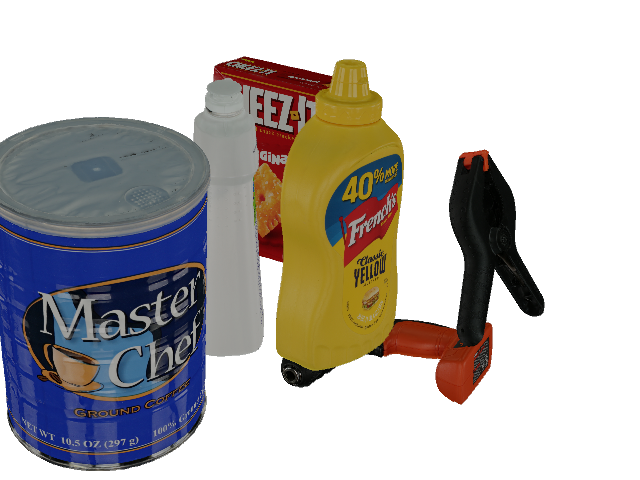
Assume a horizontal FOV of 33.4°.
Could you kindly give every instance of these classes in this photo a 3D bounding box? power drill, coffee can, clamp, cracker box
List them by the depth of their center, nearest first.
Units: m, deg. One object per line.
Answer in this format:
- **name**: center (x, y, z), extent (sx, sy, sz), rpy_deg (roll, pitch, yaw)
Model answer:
- **coffee can**: center (-0.106, 0.025, 0.518), extent (0.103, 0.140, 0.103), rpy_deg (3, 32, -2)
- **clamp**: center (0.146, 0.009, 0.952), extent (0.039, 0.171, 0.120), rpy_deg (-11, 13, 39)
- **power drill**: center (0.072, 0.115, 1.110), extent (0.188, 0.057, 0.184), rpy_deg (11, 27, 26)
- **cracker box**: center (-0.045, -0.085, 1.213), extent (0.164, 0.214, 0.072), rpy_deg (17, 26, 25)

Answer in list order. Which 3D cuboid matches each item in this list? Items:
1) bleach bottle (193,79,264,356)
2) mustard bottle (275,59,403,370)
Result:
- **bleach bottle**: center (-0.082, -0.023, 0.926), extent (0.068, 0.251, 0.102), rpy_deg (-3, 35, -8)
- **mustard bottle**: center (0.015, -0.019, 0.676), extent (0.058, 0.192, 0.096), rpy_deg (21, 30, 36)
